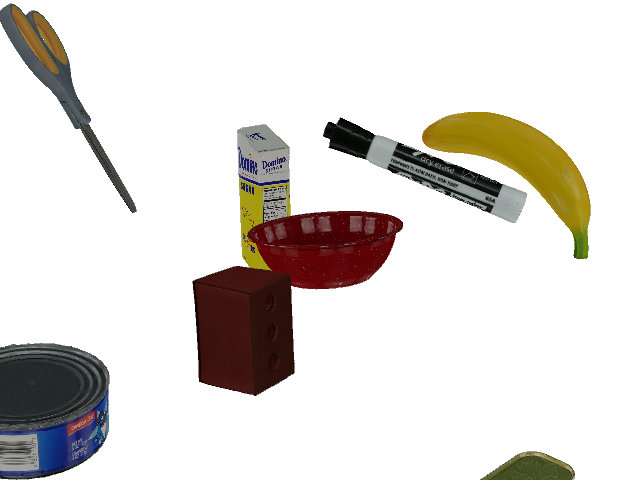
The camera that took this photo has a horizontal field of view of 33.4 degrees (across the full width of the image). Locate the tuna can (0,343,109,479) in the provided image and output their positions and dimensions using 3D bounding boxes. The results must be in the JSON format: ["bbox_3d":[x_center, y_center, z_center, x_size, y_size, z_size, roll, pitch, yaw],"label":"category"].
[{"bbox_3d":[-0.154,0.089,0.563,0.086,0.034,0.086,3,23,-1],"label":"tuna can"}]

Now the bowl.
[{"bbox_3d":[0.007,0.012,1.102,0.162,0.055,0.162,-4,13,1],"label":"bowl"}]

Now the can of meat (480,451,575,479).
[{"bbox_3d":[0.166,0.238,0.888,0.101,0.084,0.058,-23,27,-37],"label":"can of meat"}]

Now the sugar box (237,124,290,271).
[{"bbox_3d":[-0.069,-0.044,1.304,0.048,0.176,0.093,-11,26,-17],"label":"sugar box"}]

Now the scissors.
[{"bbox_3d":[-0.215,-0.123,0.940,0.016,0.201,0.096,-27,26,10],"label":"scissors"}]

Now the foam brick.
[{"bbox_3d":[-0.054,0.063,0.765,0.051,0.078,0.052,7,17,33],"label":"foam brick"}]

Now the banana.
[{"bbox_3d":[0.156,-0.065,0.876,0.037,0.070,0.198,5,29,-43],"label":"banana"}]

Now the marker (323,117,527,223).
[{"bbox_3d":[0.058,-0.041,0.611,0.121,0.020,0.020,23,2,5],"label":"marker"}]
